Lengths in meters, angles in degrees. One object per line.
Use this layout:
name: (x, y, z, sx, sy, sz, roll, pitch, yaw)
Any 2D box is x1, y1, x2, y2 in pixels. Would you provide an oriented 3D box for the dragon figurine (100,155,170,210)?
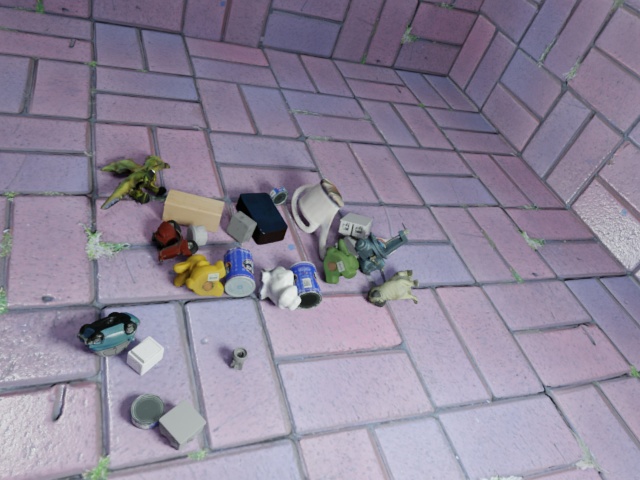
dragon figurine: (-0.737, -0.239, 1.983, 0.244, 0.119, 0.417, 21, 34, 26)

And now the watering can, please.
watering can: (0.006, -0.105, 2.080, 0.103, 0.222, 0.354, 24, 30, -53)

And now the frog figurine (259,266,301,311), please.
frog figurine: (-0.122, 0.167, 1.752, 0.160, 0.137, 0.122, 19, 6, 26)
